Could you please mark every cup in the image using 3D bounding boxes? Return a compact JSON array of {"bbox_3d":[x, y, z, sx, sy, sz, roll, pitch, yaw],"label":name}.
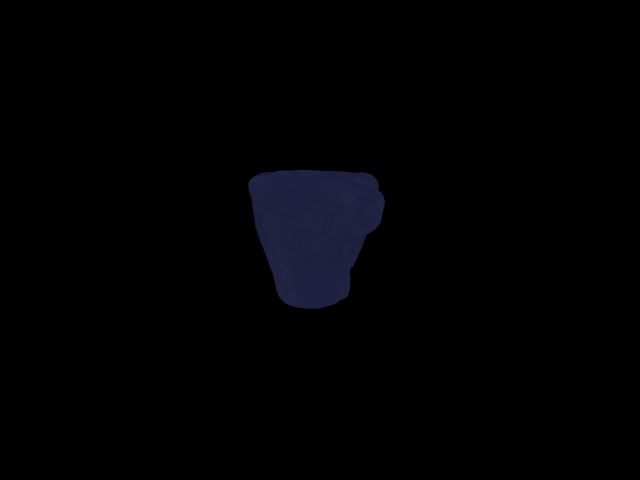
[{"bbox_3d":[0.004,0.001,0.400,0.092,0.095,0.117,-8,14,-35],"label":"cup"}]
